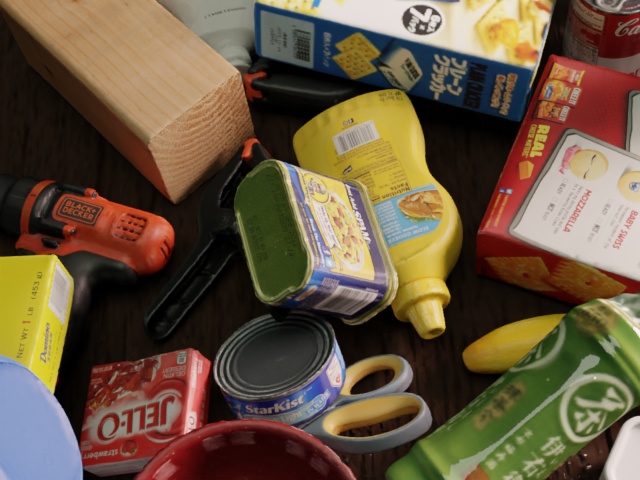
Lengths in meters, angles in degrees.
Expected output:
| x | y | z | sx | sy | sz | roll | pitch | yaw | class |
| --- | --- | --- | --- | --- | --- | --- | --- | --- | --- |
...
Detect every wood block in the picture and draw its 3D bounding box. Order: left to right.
| x | y | z | sx | sy | sz | roll | pitch | yaw | class |
| --- | --- | --- | --- | --- | --- | --- | --- | --- | --- |
| -0.155 | -0.137 | 0.852 | 0.090 | 0.091 | 0.206 | -40 | 64 | -16 | wood block |

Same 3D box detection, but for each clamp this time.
| x | y | z | sx | sy | sz | roll | pitch | yaw | class |
| --- | --- | --- | --- | --- | --- | --- | --- | --- | --- |
| -0.070 | 0.001 | 0.784 | 0.120 | 0.039 | 0.171 | -13 | 45 | 19 | clamp |
| 0.037 | -0.162 | 0.873 | 0.210 | 0.036 | 0.164 | -13 | 58 | -4 | clamp |

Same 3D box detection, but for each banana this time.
| x | y | z | sx | sy | sz | roll | pitch | yaw | class |
| --- | --- | --- | --- | --- | --- | --- | --- | --- | --- |
| 0.198 | 0.083 | 0.710 | 0.198 | 0.037 | 0.069 | 17 | 61 | 16 | banana |

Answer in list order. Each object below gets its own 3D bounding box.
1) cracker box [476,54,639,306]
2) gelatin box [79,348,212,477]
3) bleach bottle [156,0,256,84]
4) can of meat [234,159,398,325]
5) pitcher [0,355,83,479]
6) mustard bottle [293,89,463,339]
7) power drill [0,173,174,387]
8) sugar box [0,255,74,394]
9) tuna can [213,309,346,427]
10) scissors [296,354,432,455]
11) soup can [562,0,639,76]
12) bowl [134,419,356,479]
| x | y | z | sx | sy | sz | roll | pitch | yaw | class |
| --- | --- | --- | --- | --- | --- | --- | --- | --- | --- |
| 0.236 | -0.024 | 0.749 | 0.214 | 0.072 | 0.164 | 18 | 65 | 16 | cracker box |
| -0.117 | 0.117 | 0.718 | 0.089 | 0.030 | 0.073 | -12 | 58 | 26 | gelatin box |
| -0.114 | -0.233 | 0.920 | 0.102 | 0.068 | 0.251 | -18 | 62 | -4 | bleach bottle |
| -0.005 | 0.001 | 0.712 | 0.058 | 0.083 | 0.102 | -36 | 57 | 32 | can of meat |
| -0.264 | 0.161 | 0.636 | 0.243 | 0.144 | 0.149 | -29 | 60 | 13 | pitcher |
| 0.050 | -0.015 | 0.773 | 0.096 | 0.058 | 0.192 | -22 | 59 | 5 | mustard bottle |
| -0.221 | 0.038 | 0.778 | 0.185 | 0.057 | 0.187 | 14 | 64 | 19 | power drill |
| -0.258 | 0.061 | 0.711 | 0.176 | 0.048 | 0.093 | -2 | 58 | 10 | sugar box |
| -0.027 | 0.087 | 0.720 | 0.086 | 0.033 | 0.086 | -14 | 35 | 10 | tuna can |
| -0.020 | 0.119 | 0.725 | 0.202 | 0.016 | 0.096 | -9 | 30 | 21 | scissors |
| 0.222 | -0.165 | 0.813 | 0.068 | 0.102 | 0.068 | -3 | 60 | 5 | soup can |
| -0.046 | 0.195 | 0.658 | 0.162 | 0.055 | 0.162 | 0 | 67 | -1 | bowl |
